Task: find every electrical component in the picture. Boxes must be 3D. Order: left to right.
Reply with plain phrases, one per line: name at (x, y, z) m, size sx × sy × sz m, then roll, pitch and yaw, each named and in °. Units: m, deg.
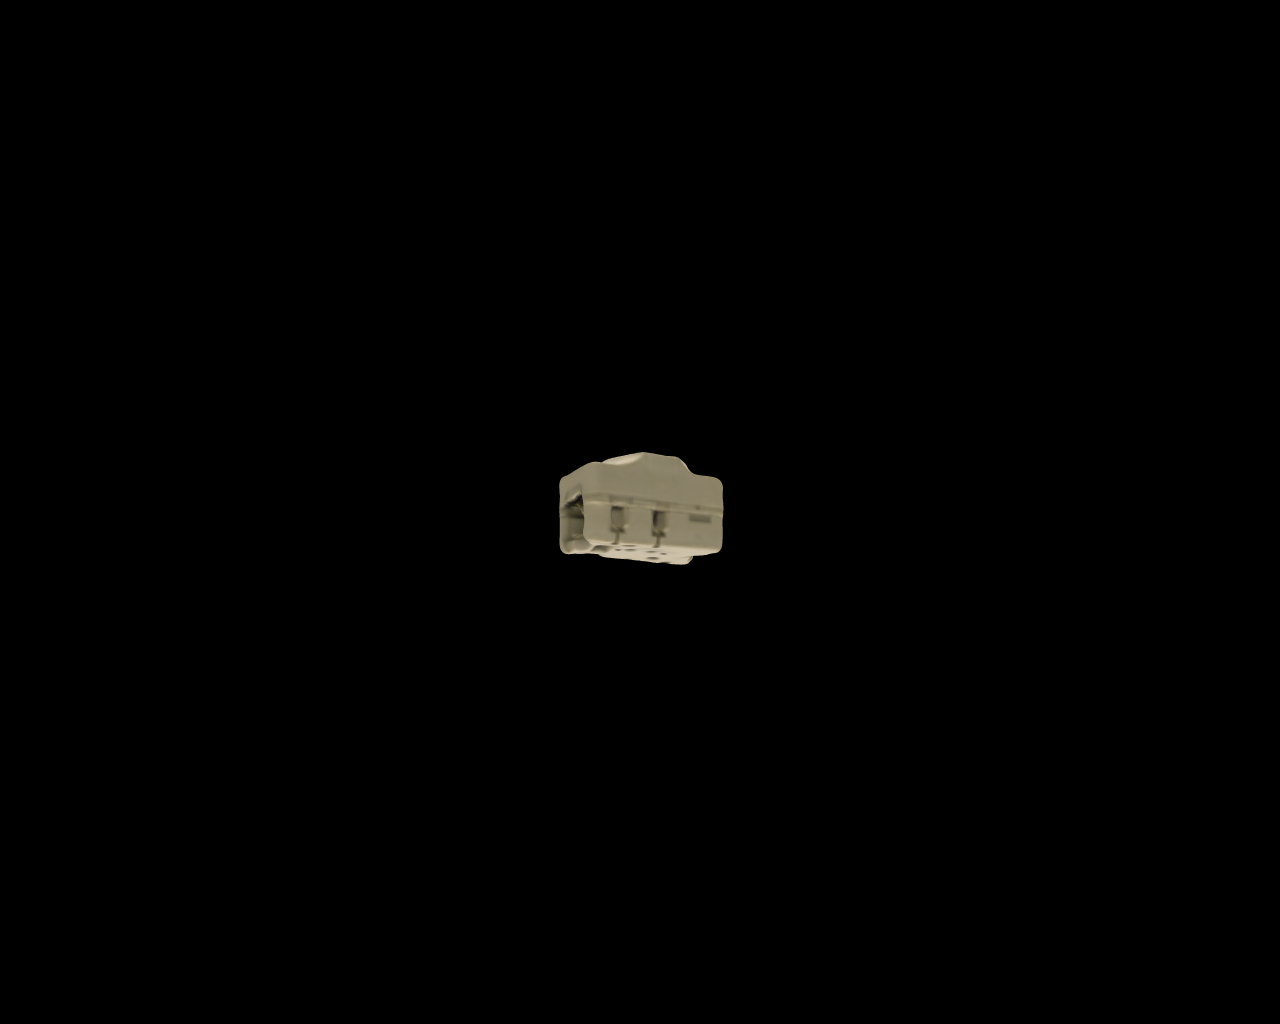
electrical component at (0.001, -0.003, 0.650) m, size 0.089 × 0.056 × 0.050 m, roll 7°, pitch -15°, yaw -26°
